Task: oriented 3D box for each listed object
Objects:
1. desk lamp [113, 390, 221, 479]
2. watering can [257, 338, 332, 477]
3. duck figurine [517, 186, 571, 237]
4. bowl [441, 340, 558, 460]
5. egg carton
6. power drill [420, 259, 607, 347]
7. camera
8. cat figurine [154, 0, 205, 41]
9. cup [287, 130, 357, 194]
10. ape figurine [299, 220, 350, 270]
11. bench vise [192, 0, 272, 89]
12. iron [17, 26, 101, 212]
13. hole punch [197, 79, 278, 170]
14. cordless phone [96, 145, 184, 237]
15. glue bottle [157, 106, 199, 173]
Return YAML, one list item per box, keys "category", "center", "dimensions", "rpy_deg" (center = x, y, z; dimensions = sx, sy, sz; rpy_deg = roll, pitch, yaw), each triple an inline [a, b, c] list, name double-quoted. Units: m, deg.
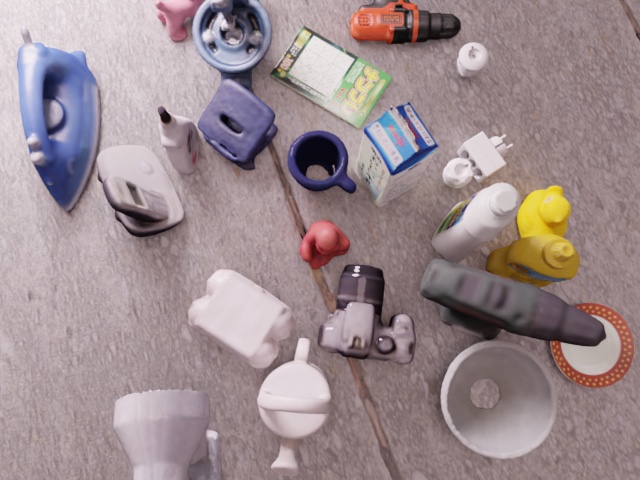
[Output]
- category: "desk lamp"
  center: [-0.192, 0.294, 0.755]
  dimensions: [0.118, 0.213, 0.203]
  rpy_deg: [-6, 80, -2]
- category: "watering can"
  center: [-0.032, 0.226, 0.779]
  dimensions: [0.101, 0.194, 0.173]
  rpy_deg: [-14, 81, -3]
- category: "duck figurine"
  center: [0.355, -0.035, 0.886]
  dimensions: [0.077, 0.086, 0.104]
  rpy_deg: [8, 80, 1]
- category: "bowl"
  center: [0.255, 0.231, 0.844]
  dimensions: [0.167, 0.075, 0.167]
  rpy_deg: [0, 80, -1]
- category: "egg carton"
  center: [-0.116, 0.116, 0.860]
  dimensions: [0.150, 0.069, 0.107]
  rpy_deg: [31, 81, 4]
- category: "power drill"
  center: [0.246, 0.094, 0.800]
  dimensions: [0.229, 0.208, 0.076]
  rpy_deg: [20, 80, 3]
- category: "camera"
  center: [0.074, 0.108, 0.849]
  dimensions: [0.143, 0.101, 0.137]
  rpy_deg: [8, 80, 0]
- category: "cat figurine"
  center: [-0.211, -0.400, 0.922]
  dimensions: [0.128, 0.118, 0.067]
  rpy_deg: [-35, 82, -6]
- category: "cup"
  center: [0.008, -0.104, 0.887]
  dimensions: [0.117, 0.095, 0.092]
  rpy_deg: [39, 82, 6]
- category: "ape figurine"
  center: [0.008, 0.003, 0.870]
  dimensions: [0.078, 0.092, 0.076]
  rpy_deg: [5, 80, 0]
- category: "bench vise"
  center: [-0.144, -0.355, 0.864]
  dimensions: [0.121, 0.220, 0.207]
  rpy_deg: [-16, 81, -3]
- category: "iron"
  center: [-0.413, -0.183, 0.869]
  dimensions: [0.118, 0.141, 0.258]
  rpy_deg: [-7, 80, -2]
- category: "hole punch"
  center: [-0.129, -0.179, 0.899]
  dimensions: [0.108, 0.091, 0.101]
  rpy_deg: [38, 82, 5]
- category: "cordless phone"
  center: [-0.277, -0.084, 0.833]
  dimensions: [0.094, 0.185, 0.147]
  rpy_deg: [-30, 82, -6]
- category: "glue bottle"
  center: [-0.215, -0.158, 0.853]
  dimensions: [0.037, 0.173, 0.078]
  rpy_deg: [1, 80, 0]
